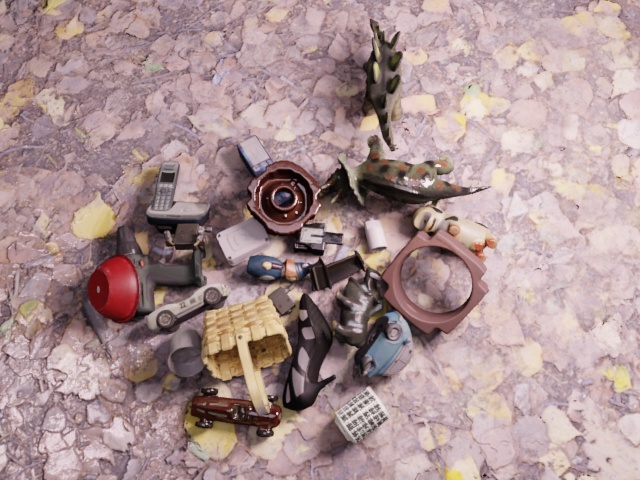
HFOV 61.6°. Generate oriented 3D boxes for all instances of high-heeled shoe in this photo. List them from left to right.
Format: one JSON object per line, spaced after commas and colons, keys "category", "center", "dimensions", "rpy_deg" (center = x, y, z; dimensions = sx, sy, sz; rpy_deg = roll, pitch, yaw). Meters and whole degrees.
{"category": "high-heeled shoe", "center": [-0.045, 0.254, 1.222], "dimensions": [0.145, 0.086, 0.249], "rpy_deg": [-31, 54, 20]}

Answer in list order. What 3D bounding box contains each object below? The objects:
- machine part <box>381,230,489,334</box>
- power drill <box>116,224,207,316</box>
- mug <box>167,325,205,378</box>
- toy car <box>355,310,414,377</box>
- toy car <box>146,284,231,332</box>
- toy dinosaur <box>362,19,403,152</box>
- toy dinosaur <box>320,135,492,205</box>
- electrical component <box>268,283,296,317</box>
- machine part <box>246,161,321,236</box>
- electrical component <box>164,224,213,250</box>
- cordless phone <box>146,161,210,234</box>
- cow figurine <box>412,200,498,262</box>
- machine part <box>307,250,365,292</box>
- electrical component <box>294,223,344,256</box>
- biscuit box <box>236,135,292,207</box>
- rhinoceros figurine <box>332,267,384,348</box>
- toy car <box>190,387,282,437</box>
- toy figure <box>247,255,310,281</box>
{"category": "machine part", "center": [0.257, 0.092, 1.205], "dimensions": [0.201, 0.087, 0.201], "rpy_deg": [41, 108, 12]}
{"category": "power drill", "center": [-0.378, 0.056, 1.273], "dimensions": [0.207, 0.086, 0.232], "rpy_deg": [-7, 71, -6]}
{"category": "mug", "center": [-0.291, 0.248, 1.201], "dimensions": [0.081, 0.109, 0.107], "rpy_deg": [-24, 30, 0]}
{"category": "toy car", "center": [0.154, 0.244, 1.193], "dimensions": [0.103, 0.109, 0.161], "rpy_deg": [34, 84, -7]}
{"category": "toy car", "center": [-0.300, 0.155, 1.240], "dimensions": [0.202, 0.073, 0.056], "rpy_deg": [-27, 74, -8]}
{"category": "toy dinosaur", "center": [0.159, -0.388, 1.343], "dimensions": [0.105, 0.198, 0.471], "rpy_deg": [-6, 66, 2]}
{"category": "toy dinosaur", "center": [0.191, -0.138, 1.265], "dimensions": [0.405, 0.131, 0.192], "rpy_deg": [12, 43, 17]}
{"category": "electrical component", "center": [-0.089, 0.146, 1.268], "dimensions": [0.094, 0.021, 0.063], "rpy_deg": [-38, 75, -12]}
{"category": "machine part", "center": [-0.086, -0.096, 1.267], "dimensions": [0.179, 0.056, 0.179], "rpy_deg": [1, 78, -7]}
{"category": "electrical component", "center": [-0.305, -0.008, 1.236], "dimensions": [0.102, 0.045, 0.078], "rpy_deg": [4, 54, 5]}
{"category": "cordless phone", "center": [-0.341, -0.110, 1.327], "dimensions": [0.147, 0.088, 0.184], "rpy_deg": [2, 68, 2]}
{"category": "cow figurine", "center": [0.313, -0.031, 1.280], "dimensions": [0.195, 0.085, 0.127], "rpy_deg": [19, 29, -6]}
{"category": "machine part", "center": [0.040, 0.069, 1.271], "dimensions": [0.139, 0.039, 0.084], "rpy_deg": [-18, 114, -14]}
{"category": "electrical component", "center": [-0.003, -0.004, 1.303], "dimensions": [0.119, 0.047, 0.075], "rpy_deg": [2, 72, 1]}
{"category": "biscuit box", "center": [-0.134, -0.163, 1.350], "dimensions": [0.059, 0.062, 0.203], "rpy_deg": [-30, 74, -9]}
{"category": "rhinoceros figurine", "center": [0.088, 0.149, 1.228], "dimensions": [0.112, 0.073, 0.190], "rpy_deg": [12, 63, 11]}
{"category": "toy car", "center": [-0.185, 0.375, 1.179], "dimensions": [0.202, 0.053, 0.089], "rpy_deg": [8, 75, 2]}
{"category": "toy figure", "center": [-0.094, 0.068, 1.273], "dimensions": [0.155, 0.064, 0.057], "rpy_deg": [8, 109, -1]}
